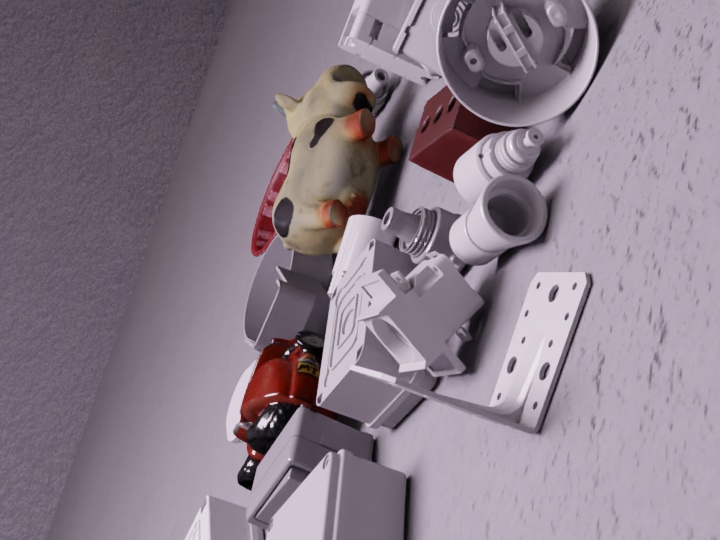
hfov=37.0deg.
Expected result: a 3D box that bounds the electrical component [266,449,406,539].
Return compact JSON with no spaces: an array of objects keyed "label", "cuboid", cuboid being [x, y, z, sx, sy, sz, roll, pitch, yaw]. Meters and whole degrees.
[{"label":"electrical component","cuboid":[-0.019,0.189,0.685,0.108,0.056,0.108,-54,21,41]}]

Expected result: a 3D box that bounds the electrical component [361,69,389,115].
[{"label":"electrical component","cuboid":[0.009,-0.185,1.107,0.062,0.043,0.043,-38,33,57]}]

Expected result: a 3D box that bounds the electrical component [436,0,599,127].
[{"label":"electrical component","cuboid":[0.098,-0.148,0.679,0.099,0.099,0.064,-59,12,30]}]

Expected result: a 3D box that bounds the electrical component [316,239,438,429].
[{"label":"electrical component","cuboid":[0.016,0.046,0.758,0.078,0.057,0.113,-52,22,44]}]

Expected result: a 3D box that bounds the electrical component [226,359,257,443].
[{"label":"electrical component","cuboid":[-0.089,0.128,1.003,0.080,0.051,0.080,-57,19,33]}]

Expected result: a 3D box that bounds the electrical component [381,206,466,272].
[{"label":"electrical component","cuboid":[0.046,-0.024,0.741,0.048,0.062,0.048,-57,19,33]}]

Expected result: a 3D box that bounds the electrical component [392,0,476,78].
[{"label":"electrical component","cuboid":[0.079,-0.197,0.821,0.100,0.048,0.099,-30,-29,-61]}]

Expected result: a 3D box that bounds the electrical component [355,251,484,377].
[{"label":"electrical component","cuboid":[0.040,0.026,0.679,0.064,0.081,0.042,-43,8,-22]}]

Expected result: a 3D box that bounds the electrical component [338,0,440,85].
[{"label":"electrical component","cuboid":[0.035,-0.214,0.974,0.055,0.089,0.050,-70,16,-5]}]

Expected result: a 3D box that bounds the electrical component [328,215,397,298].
[{"label":"electrical component","cuboid":[0.000,0.000,0.893,0.043,0.043,0.081,-27,43,66]}]

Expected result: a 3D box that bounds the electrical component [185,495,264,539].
[{"label":"electrical component","cuboid":[-0.129,0.272,0.933,0.108,0.056,0.108,-63,16,14]}]

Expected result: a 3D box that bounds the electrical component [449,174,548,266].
[{"label":"electrical component","cuboid":[0.082,-0.027,0.668,0.065,0.044,0.044,136,151,-65]}]

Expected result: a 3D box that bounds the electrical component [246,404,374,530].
[{"label":"electrical component","cuboid":[-0.039,0.157,0.774,0.096,0.062,0.061,-56,14,35]}]

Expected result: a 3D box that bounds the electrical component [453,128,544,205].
[{"label":"electrical component","cuboid":[0.092,-0.069,0.691,0.078,0.040,0.040,-38,34,59]}]
